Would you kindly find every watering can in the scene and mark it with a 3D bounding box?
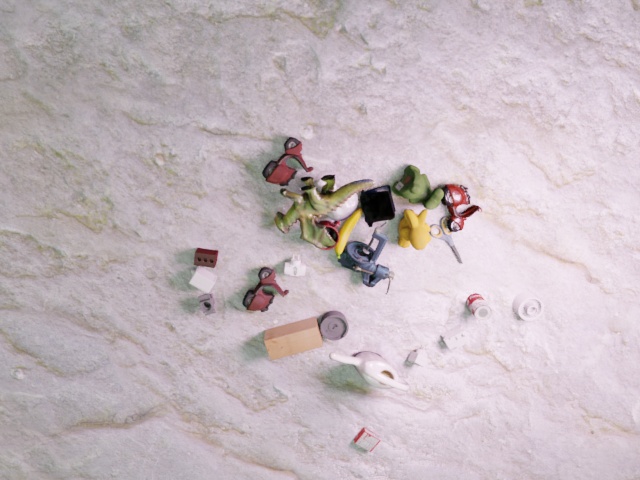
[{"bbox_3d":[0.176,0.476,1.943,0.346,0.224,0.104,27,87,-9],"label":"watering can"}]

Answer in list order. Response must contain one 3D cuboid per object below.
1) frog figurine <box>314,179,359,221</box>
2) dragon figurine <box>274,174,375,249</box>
[{"bbox_3d":[0.051,-0.148,1.795,0.136,0.126,0.157,-28,120,27],"label":"frog figurine"},{"bbox_3d":[0.005,-0.088,1.746,0.410,0.124,0.239,2,114,29],"label":"dragon figurine"}]
